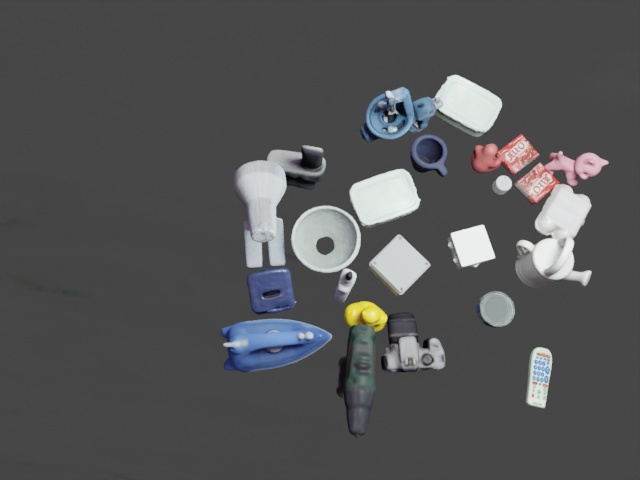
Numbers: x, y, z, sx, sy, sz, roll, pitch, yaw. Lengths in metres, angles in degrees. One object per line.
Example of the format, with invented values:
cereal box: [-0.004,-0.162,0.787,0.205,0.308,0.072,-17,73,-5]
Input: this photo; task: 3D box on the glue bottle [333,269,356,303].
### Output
glue bottle: [0.061,0.097,1.323,0.037,0.173,0.078,21,76,3]

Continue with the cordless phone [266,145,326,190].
cordless phone: [-0.057,-0.199,1.385,0.147,0.185,0.094,6,75,-1]

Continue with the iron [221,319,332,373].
iron: [-0.097,0.228,1.298,0.258,0.141,0.118,-7,76,-5]

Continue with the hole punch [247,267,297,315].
hole punch: [-0.113,0.122,1.350,0.108,0.091,0.101,-11,77,-5]

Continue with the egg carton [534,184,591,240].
egg carton: [0.612,-0.063,1.447,0.107,0.069,0.150,31,76,5]

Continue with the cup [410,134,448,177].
cup: [0.276,-0.199,1.449,0.092,0.095,0.117,-34,80,-10]

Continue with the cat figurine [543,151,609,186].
cat figurine: [0.654,-0.194,1.457,0.127,0.118,0.067,23,76,3]

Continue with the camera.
camera: [0.213,0.238,1.333,0.143,0.101,0.137,-4,76,-4]

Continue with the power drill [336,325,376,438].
power drill: [0.082,0.305,1.253,0.075,0.208,0.230,5,76,-1]

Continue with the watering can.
watering can: [0.551,0.050,1.351,0.173,0.194,0.101,10,75,0]

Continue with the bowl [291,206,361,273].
bowl: [0.013,0.005,1.394,0.167,0.075,0.167,1,76,-3]

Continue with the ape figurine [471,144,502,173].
ape figurine: [0.427,-0.216,1.463,0.076,0.092,0.078,-37,80,-11]

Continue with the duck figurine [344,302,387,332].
duck figurine: [0.110,0.180,1.350,0.104,0.086,0.077,13,75,0]

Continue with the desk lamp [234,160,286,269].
desk lamp: [-0.131,-0.055,1.330,0.118,0.213,0.203,-5,76,-4]

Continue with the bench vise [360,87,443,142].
bench vise: [0.203,-0.335,1.415,0.207,0.220,0.121,-36,80,-11]
